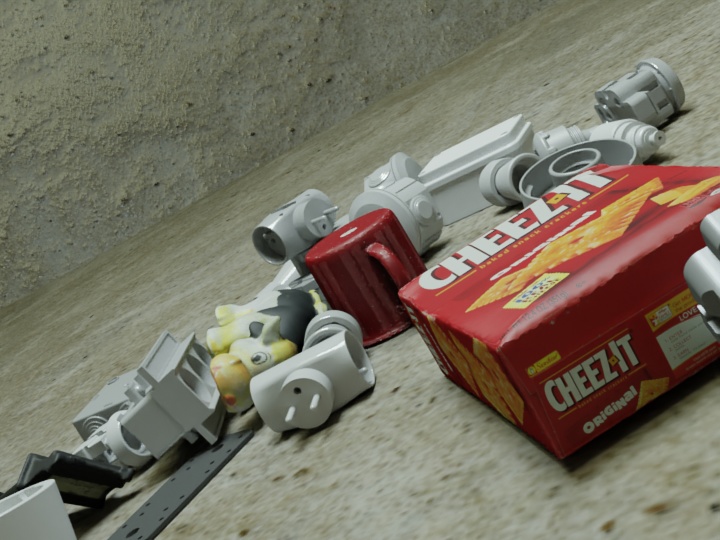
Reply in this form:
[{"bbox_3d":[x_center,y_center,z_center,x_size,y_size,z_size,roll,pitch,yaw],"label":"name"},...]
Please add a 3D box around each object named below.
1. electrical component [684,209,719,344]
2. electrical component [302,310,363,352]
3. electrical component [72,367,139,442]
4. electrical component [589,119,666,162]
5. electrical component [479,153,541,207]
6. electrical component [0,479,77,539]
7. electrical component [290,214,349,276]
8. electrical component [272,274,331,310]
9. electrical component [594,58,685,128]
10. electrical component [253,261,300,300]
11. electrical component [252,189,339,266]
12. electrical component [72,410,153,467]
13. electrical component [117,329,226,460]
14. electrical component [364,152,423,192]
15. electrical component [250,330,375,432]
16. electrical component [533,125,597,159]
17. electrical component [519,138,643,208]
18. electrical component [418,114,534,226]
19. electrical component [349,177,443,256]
[{"bbox_3d":[0.173,0.016,0.440,0.058,0.078,0.057,-29,33,7],"label":"electrical component"},{"bbox_3d":[-0.020,0.057,0.800,0.045,0.045,0.055,-29,11,6],"label":"electrical component"},{"bbox_3d":[-0.198,0.122,0.964,0.100,0.048,0.099,-23,14,20],"label":"electrical component"},{"bbox_3d":[0.222,-0.104,0.885,0.040,0.040,0.078,-35,13,-18],"label":"electrical component"},{"bbox_3d":[0.140,-0.081,0.981,0.045,0.045,0.055,-35,12,-20],"label":"electrical component"},{"bbox_3d":[-0.244,0.194,0.727,0.108,0.060,0.108,-26,2,1],"label":"electrical component"},{"bbox_3d":[-0.014,-0.014,1.050,0.050,0.055,0.089,-17,18,49],"label":"electrical component"},{"bbox_3d":[-0.054,0.030,1.000,0.055,0.048,0.066,-31,9,-40],"label":"electrical component"},{"bbox_3d":[0.256,-0.155,0.976,0.057,0.058,0.078,-35,12,-6],"label":"electrical component"},{"bbox_3d":[-0.078,0.024,1.093,0.044,0.044,0.065,-15,24,52],"label":"electrical component"},{"bbox_3d":[-0.051,-0.045,1.018,0.079,0.043,0.077,-17,18,47],"label":"electrical component"},{"bbox_3d":[-0.196,0.143,0.877,0.055,0.048,0.066,-32,9,31],"label":"electrical component"},{"bbox_3d":[-0.147,0.099,0.856,0.063,0.078,0.121,-43,8,6],"label":"electrical component"},{"bbox_3d":[0.045,-0.077,1.118,0.051,0.080,0.080,-32,10,23],"label":"electrical component"},{"bbox_3d":[-0.035,0.083,0.733,0.077,0.043,0.079,-28,12,13],"label":"electrical component"},{"bbox_3d":[0.193,-0.113,0.987,0.062,0.048,0.048,-23,12,2],"label":"electrical component"},{"bbox_3d":[0.170,-0.055,0.810,0.099,0.064,0.099,-20,25,10],"label":"electrical component"},{"bbox_3d":[0.123,-0.100,1.072,0.113,0.057,0.078,-24,13,29],"label":"electrical component"},{"bbox_3d":[0.033,-0.044,1.005,0.080,0.080,0.051,-18,12,48],"label":"electrical component"}]
